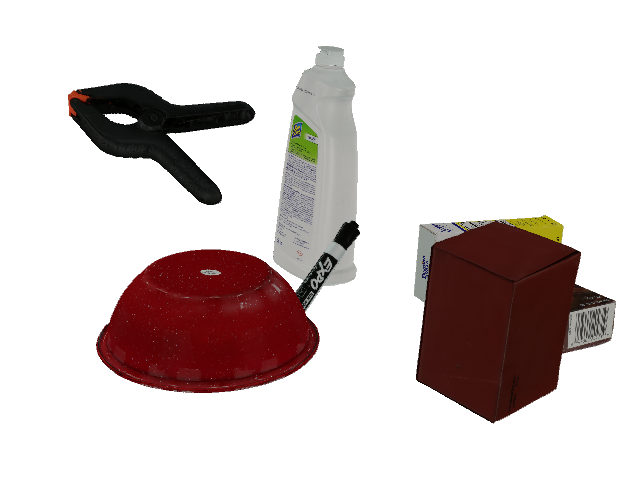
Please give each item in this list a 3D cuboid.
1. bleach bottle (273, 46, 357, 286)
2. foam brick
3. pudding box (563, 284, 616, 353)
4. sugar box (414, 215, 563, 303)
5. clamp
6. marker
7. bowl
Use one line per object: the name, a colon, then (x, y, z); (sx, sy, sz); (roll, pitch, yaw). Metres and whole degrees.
bleach bottle: (0.004, -0.084, 1.169); (0.067, 0.251, 0.103); (-9, 24, -38)
foam brick: (0.084, 0.038, 0.515); (0.052, 0.078, 0.051); (-18, 33, -40)
pudding box: (0.160, 0.060, 0.843); (0.113, 0.039, 0.090); (-7, 18, -25)
sugar box: (0.202, 0.024, 1.280); (0.176, 0.093, 0.048); (-6, 20, -23)
clamp: (-0.146, -0.109, 0.994); (0.171, 0.120, 0.039); (26, -41, 3)
marker: (0.000, 0.031, 1.003); (0.020, 0.121, 0.020); (32, -15, 10)
bowl: (-0.080, 0.048, 0.767); (0.162, 0.055, 0.162); (1, 21, -1)
